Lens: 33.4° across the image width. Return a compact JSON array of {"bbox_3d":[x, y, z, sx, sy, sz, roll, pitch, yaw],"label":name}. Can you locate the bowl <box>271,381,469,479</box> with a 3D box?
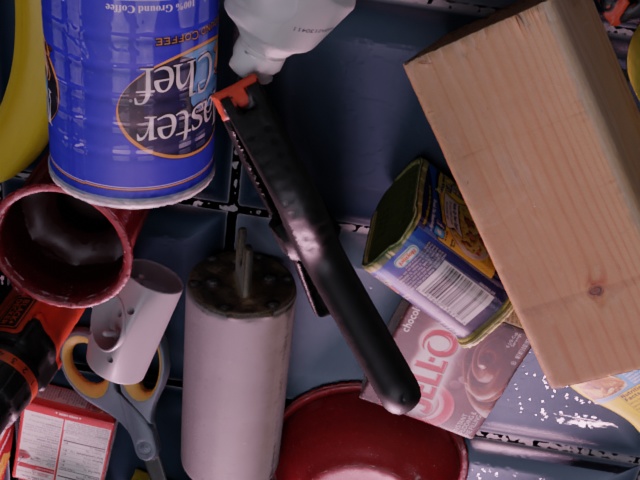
[{"bbox_3d":[0.034,0.187,0.822,0.162,0.055,0.162,3,123,5],"label":"bowl"}]

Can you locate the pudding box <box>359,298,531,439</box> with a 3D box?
[{"bbox_3d":[0.089,0.080,0.755,0.090,0.039,0.114,20,123,-5],"label":"pudding box"}]

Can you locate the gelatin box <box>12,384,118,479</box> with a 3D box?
[{"bbox_3d":[-0.202,0.160,0.851,0.073,0.030,0.089,15,123,-4],"label":"gelatin box"}]

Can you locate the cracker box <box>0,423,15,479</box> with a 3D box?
[{"bbox_3d":[-0.340,0.180,0.860,0.164,0.072,0.214,17,122,-4],"label":"cracker box"}]

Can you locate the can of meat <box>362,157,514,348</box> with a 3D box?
[{"bbox_3d":[0.078,0.005,0.672,0.084,0.102,0.058,36,121,-13],"label":"can of meat"}]

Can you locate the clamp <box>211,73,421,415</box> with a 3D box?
[{"bbox_3d":[-0.004,0.001,0.644,0.036,0.165,0.210,-29,121,-7],"label":"clamp"}]

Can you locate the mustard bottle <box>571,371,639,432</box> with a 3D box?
[{"bbox_3d":[0.217,0.077,0.724,0.191,0.058,0.096,36,125,-15],"label":"mustard bottle"}]

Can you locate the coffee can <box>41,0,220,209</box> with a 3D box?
[{"bbox_3d":[-0.110,-0.104,0.627,0.103,0.102,0.140,8,123,3],"label":"coffee can"}]

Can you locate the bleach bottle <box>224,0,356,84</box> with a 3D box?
[{"bbox_3d":[0.006,-0.191,0.561,0.102,0.068,0.251,-7,138,-44],"label":"bleach bottle"}]

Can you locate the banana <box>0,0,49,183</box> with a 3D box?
[{"bbox_3d":[-0.194,-0.099,0.681,0.069,0.037,0.198,30,122,-12],"label":"banana"}]

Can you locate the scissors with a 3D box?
[{"bbox_3d":[-0.148,0.147,0.808,0.096,0.016,0.202,4,103,16],"label":"scissors"}]

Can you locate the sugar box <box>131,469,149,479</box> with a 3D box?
[{"bbox_3d":[-0.082,0.258,0.860,0.176,0.093,0.048,19,124,-5],"label":"sugar box"}]

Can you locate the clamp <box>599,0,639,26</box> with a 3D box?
[{"bbox_3d":[0.199,-0.193,0.565,0.120,0.039,0.172,37,120,-14],"label":"clamp"}]

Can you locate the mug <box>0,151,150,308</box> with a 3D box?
[{"bbox_3d":[-0.166,-0.008,0.708,0.093,0.081,0.117,35,120,-14],"label":"mug"}]

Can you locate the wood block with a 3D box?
[{"bbox_3d":[0.139,-0.032,0.608,0.091,0.090,0.206,-19,102,30],"label":"wood block"}]

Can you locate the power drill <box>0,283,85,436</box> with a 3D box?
[{"bbox_3d":[-0.272,0.081,0.731,0.188,0.184,0.057,4,126,16],"label":"power drill"}]
